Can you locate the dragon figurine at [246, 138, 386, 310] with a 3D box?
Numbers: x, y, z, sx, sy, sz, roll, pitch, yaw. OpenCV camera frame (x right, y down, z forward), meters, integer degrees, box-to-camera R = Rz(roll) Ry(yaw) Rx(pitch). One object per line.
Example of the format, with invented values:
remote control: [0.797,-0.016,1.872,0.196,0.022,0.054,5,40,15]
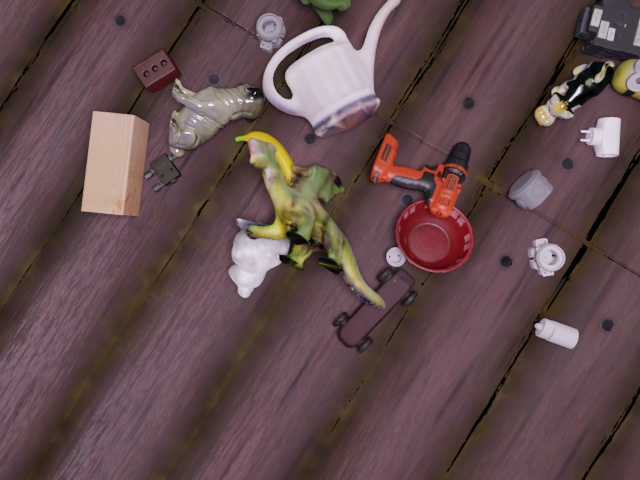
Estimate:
dragon figurine: [0.003,-0.052,1.028,0.406,0.121,0.248,37,52,-25]

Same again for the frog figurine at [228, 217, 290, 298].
frog figurine: [-0.130,0.043,1.052,0.123,0.137,0.160,10,88,18]

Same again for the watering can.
watering can: [0.054,-0.354,1.077,0.347,0.104,0.224,-28,89,0]
